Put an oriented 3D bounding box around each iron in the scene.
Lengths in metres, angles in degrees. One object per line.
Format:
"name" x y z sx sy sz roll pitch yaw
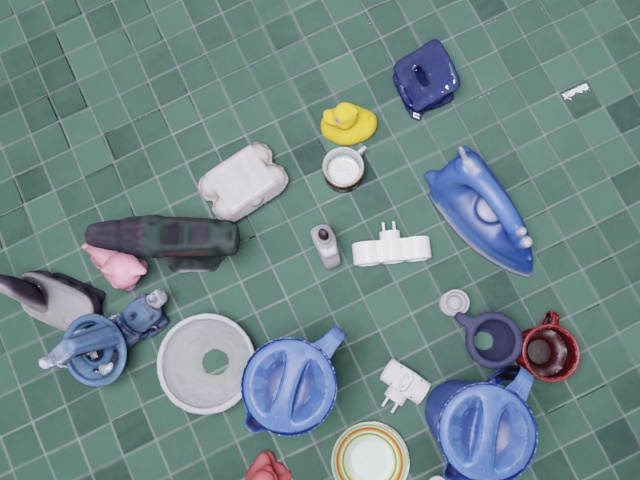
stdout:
"iron" 0.296 -0.049 0.975 0.118 0.141 0.258 -37 81 -4

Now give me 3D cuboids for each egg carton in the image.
"egg carton" -0.138 -0.103 1.037 0.150 0.069 0.107 -35 81 -3

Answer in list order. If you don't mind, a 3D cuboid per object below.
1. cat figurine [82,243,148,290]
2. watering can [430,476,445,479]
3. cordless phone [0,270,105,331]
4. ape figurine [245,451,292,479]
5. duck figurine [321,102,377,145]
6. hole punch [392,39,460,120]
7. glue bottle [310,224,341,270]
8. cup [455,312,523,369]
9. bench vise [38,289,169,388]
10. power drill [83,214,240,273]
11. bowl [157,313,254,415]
"cat figurine" -0.357 0.043 0.998 0.127 0.118 0.067 33 84 7
"watering can" 0.225 0.441 0.872 0.172 0.194 0.101 28 83 7
"cordless phone" -0.459 0.103 0.958 0.147 0.185 0.094 18 82 5
"ape figurine" -0.089 0.393 0.944 0.076 0.092 0.078 -9 80 1
"duck figurine" 0.052 -0.220 1.040 0.104 0.086 0.077 0 81 2
"hole punch" 0.191 -0.291 1.043 0.101 0.091 0.108 -24 81 -2
"glue bottle" 0.009 0.003 0.962 0.037 0.173 0.078 -23 80 -1
"cup" 0.272 0.161 0.966 0.117 0.095 0.092 33 84 7
"bench vise" -0.353 0.148 0.929 0.121 0.220 0.207 31 83 7
"power drill" -0.241 0.006 0.953 0.229 0.208 0.075 -2 81 2
"bowl" -0.189 0.211 0.986 0.167 0.075 0.167 0 81 2
